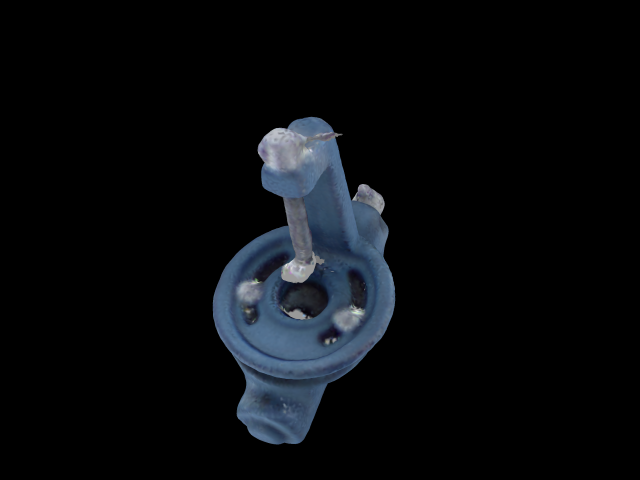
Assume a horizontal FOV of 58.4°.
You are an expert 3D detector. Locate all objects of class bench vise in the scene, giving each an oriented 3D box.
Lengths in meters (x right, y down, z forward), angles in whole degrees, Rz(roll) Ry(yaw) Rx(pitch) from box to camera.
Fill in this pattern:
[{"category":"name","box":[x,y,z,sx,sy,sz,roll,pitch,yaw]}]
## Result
[{"category":"bench vise","box":[-0.008,0.001,0.401,0.121,0.220,0.207,2,36,4]}]
